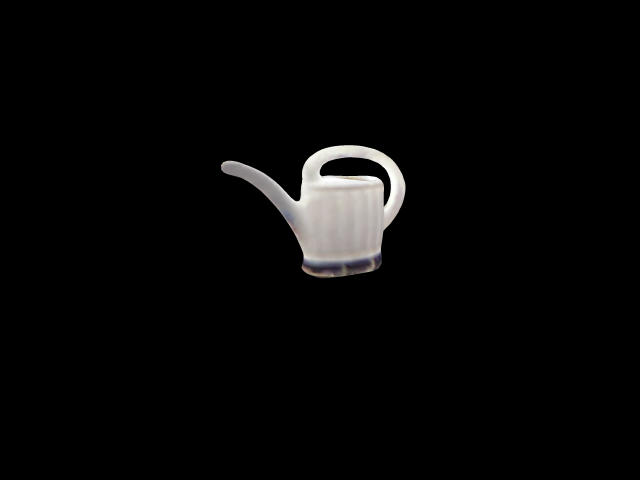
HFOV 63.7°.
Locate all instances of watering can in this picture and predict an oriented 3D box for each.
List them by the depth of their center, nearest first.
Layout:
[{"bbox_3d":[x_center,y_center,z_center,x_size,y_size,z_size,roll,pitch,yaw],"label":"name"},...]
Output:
[{"bbox_3d":[0.003,-0.043,0.850,0.349,0.222,0.104,-7,12,-31],"label":"watering can"}]
